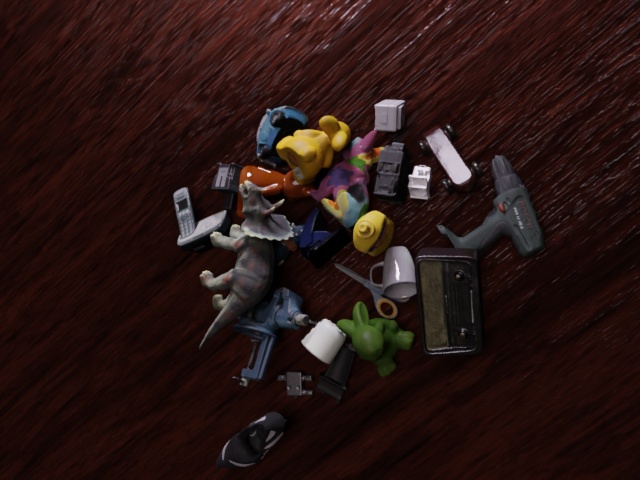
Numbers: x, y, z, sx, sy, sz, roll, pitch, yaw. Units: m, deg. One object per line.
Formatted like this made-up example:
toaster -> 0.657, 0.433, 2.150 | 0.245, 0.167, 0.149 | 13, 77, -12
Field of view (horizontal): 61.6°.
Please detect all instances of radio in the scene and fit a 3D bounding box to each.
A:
radio -> 0.279, 0.132, 1.146 | 0.131, 0.073, 0.229 | -3, 106, 19

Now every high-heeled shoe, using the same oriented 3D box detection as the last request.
high-heeled shoe -> -0.176, 0.485, 1.268 | 0.249, 0.145, 0.086 | -38, 71, 10

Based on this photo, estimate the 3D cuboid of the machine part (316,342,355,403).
machine part -> 0.044, 0.307, 1.269 | 0.084, 0.039, 0.138 | 28, 94, 27

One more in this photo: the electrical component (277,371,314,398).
electrical component -> -0.060, 0.352, 1.309 | 0.094, 0.021, 0.063 | -4, 82, 19

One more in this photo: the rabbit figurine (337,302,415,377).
rabbit figurine -> 0.120, 0.211, 1.182 | 0.121, 0.170, 0.159 | -46, 71, 9

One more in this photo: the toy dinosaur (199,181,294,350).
toy dinosaur -> -0.172, 0.072, 1.280 | 0.192, 0.131, 0.404 | 5, 84, 30

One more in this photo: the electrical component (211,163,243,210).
electrical component -> -0.248, -0.143, 1.427 | 0.075, 0.047, 0.119 | 11, 85, 41

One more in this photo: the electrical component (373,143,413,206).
electrical component -> 0.172, -0.154, 1.245 | 0.058, 0.115, 0.134 | 11, 88, 20

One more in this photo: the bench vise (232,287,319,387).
bench vise -> -0.128, 0.236, 1.288 | 0.224, 0.128, 0.240 | 6, 67, 29

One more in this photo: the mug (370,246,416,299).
mug -> 0.169, 0.071, 1.228 | 0.110, 0.080, 0.107 | -6, 55, 11

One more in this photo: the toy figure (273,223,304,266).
toy figure -> -0.094, 0.014, 1.351 | 0.154, 0.064, 0.058 | -38, 31, 7

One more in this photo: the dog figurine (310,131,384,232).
dog figurine -> 0.090, -0.147, 1.272 | 0.219, 0.108, 0.192 | -50, 44, 3

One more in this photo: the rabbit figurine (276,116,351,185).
rabbit figurine -> 0.003, -0.230, 1.256 | 0.173, 0.162, 0.122 | -32, 87, -24

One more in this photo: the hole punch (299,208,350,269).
hole punch -> -0.003, -0.004, 1.284 | 0.116, 0.142, 0.092 | -43, 72, -5

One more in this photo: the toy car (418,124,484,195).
toy car -> 0.295, -0.184, 1.221 | 0.089, 0.053, 0.202 | -34, 49, 15

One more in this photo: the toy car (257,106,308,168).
toy car -> -0.110, -0.274, 1.384 | 0.103, 0.109, 0.161 | 44, 112, 43

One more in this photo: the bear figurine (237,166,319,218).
bear figurine -> -0.106, -0.127, 1.361 | 0.196, 0.131, 0.120 | 5, 46, -7

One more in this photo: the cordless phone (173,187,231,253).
cordless phone -> -0.319, -0.069, 1.436 | 0.147, 0.088, 0.184 | -24, 71, 16

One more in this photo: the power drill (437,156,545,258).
power drill -> 0.367, -0.046, 1.184 | 0.207, 0.086, 0.232 | -28, 74, 8
